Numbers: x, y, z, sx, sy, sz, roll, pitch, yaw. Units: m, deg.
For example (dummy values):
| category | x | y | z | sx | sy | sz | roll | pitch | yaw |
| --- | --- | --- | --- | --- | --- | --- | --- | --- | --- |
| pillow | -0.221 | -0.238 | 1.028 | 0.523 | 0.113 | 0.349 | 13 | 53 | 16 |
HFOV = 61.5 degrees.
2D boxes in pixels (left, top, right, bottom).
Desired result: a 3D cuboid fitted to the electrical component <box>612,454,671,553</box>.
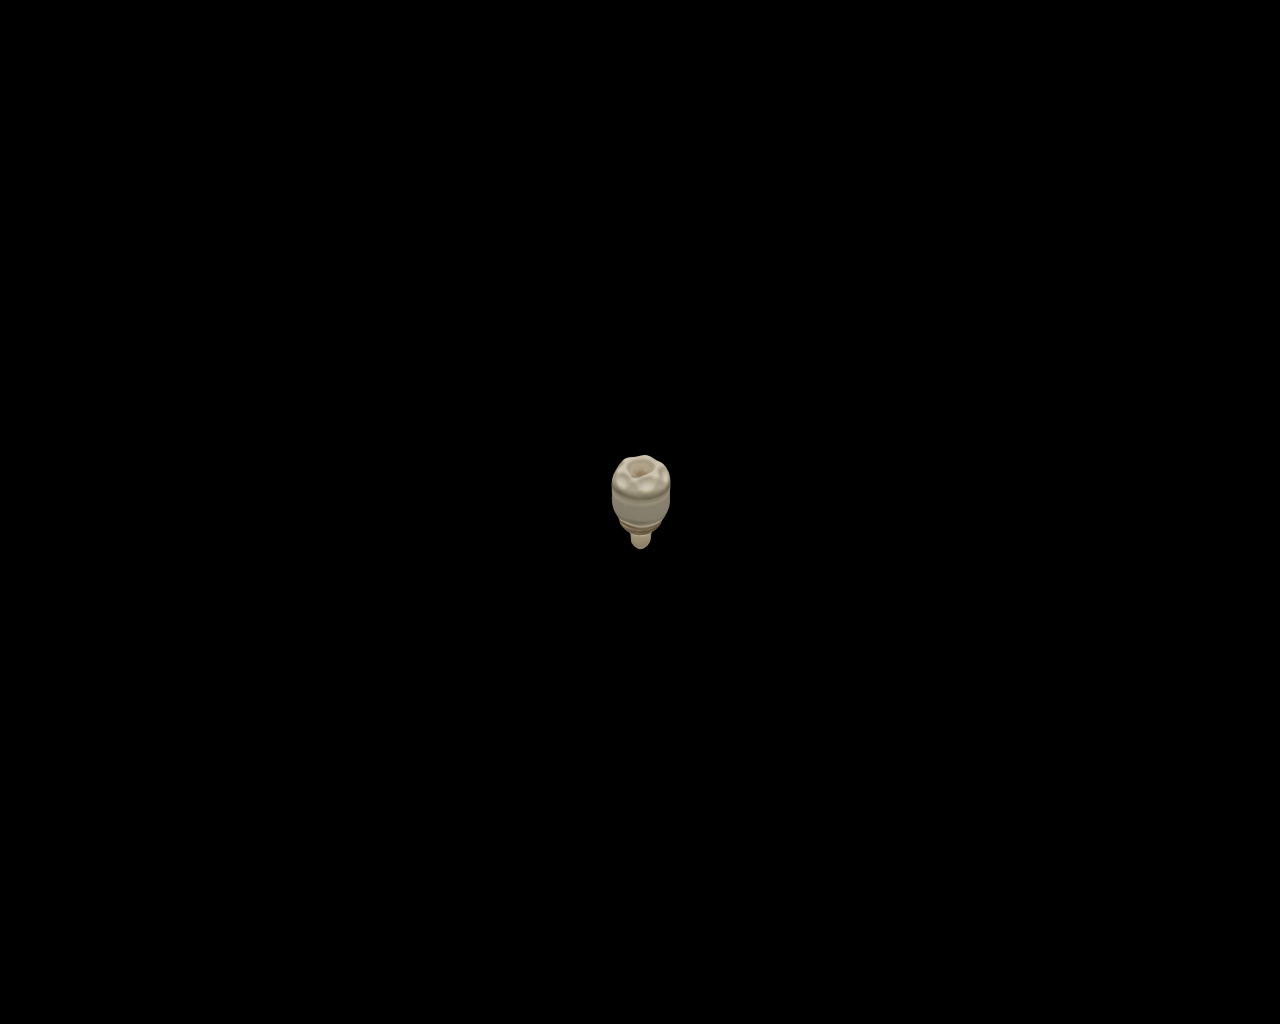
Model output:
| category | x | y | z | sx | sy | sz | roll | pitch | yaw |
| --- | --- | --- | --- | --- | --- | --- | --- | --- | --- |
| electrical component | 0.001 | -0.003 | 0.650 | 0.035 | 0.061 | 0.035 | 0 | 36 | 0 |
